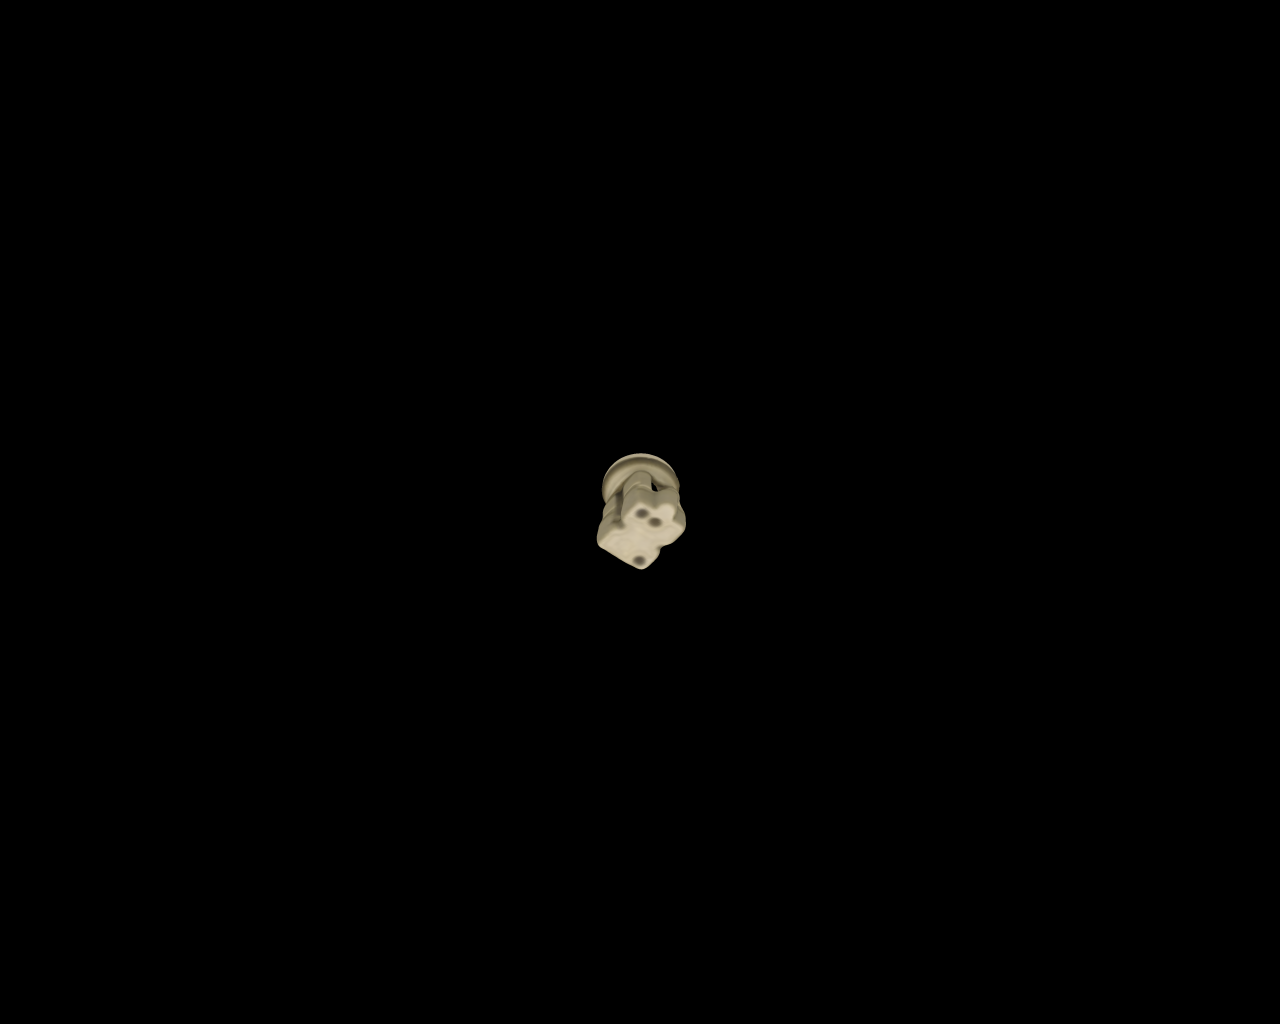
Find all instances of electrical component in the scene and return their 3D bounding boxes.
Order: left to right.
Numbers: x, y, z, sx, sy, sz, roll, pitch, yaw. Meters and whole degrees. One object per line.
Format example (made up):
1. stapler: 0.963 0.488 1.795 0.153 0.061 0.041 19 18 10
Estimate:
1. electrical component: 0.001 -0.003 0.650 0.048 0.066 0.055 32 32 -22
